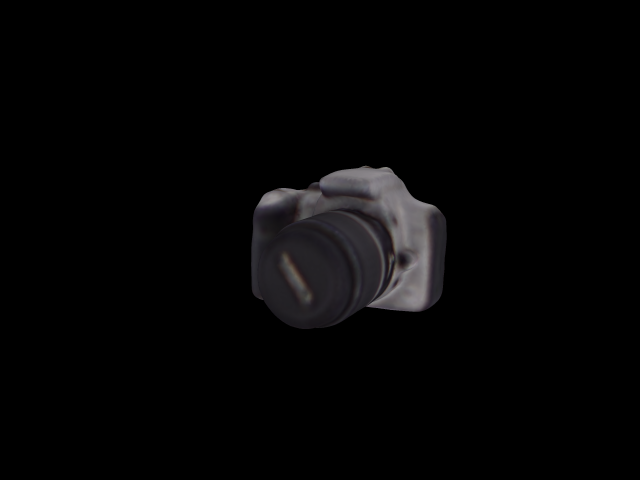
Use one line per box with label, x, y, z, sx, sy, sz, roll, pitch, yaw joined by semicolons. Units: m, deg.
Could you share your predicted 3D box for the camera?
camera;0.004;0.001;0.400;0.142;0.101;0.137;6;13;27
